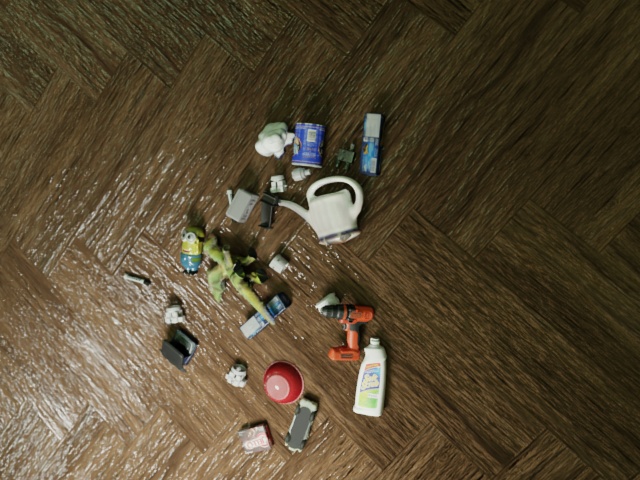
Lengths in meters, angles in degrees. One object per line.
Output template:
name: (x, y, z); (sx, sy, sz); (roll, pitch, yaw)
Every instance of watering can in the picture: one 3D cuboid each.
watering can: (0.005, -0.088, 1.744); (0.345, 0.104, 0.225); (-15, 88, 32)

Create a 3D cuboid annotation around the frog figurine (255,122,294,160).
frog figurine: (-0.165, -0.343, 1.753); (0.136, 0.160, 0.123); (-33, 82, 18)

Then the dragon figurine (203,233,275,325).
dragon figurine: (-0.316, 0.152, 1.863); (0.239, 0.123, 0.414); (-34, 75, 41)
